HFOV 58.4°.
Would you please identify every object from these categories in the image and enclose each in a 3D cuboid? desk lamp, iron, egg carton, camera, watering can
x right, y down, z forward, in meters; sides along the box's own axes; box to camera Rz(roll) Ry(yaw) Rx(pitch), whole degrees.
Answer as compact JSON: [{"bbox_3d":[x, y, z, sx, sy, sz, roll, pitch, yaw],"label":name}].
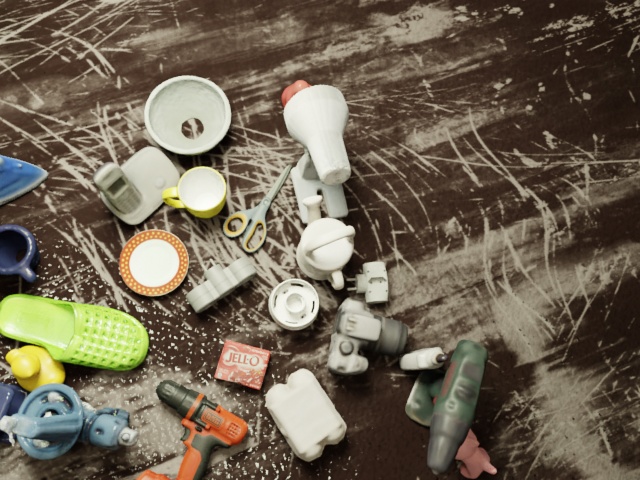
[{"bbox_3d":[0.005,-0.159,1.091,0.118,0.213,0.203,-12,79,-9],"label":"desk lamp"},{"bbox_3d":[-0.652,-0.124,1.042,0.258,0.141,0.118,-10,79,-9],"label":"iron"},{"bbox_3d":[-0.028,0.322,1.052,0.107,0.069,0.150,-34,83,-13],"label":"egg carton"},{"bbox_3d":[0.092,0.190,1.080,0.137,0.100,0.143,14,76,-3],"label":"camera"},{"bbox_3d":[0.008,0.005,1.064,0.101,0.194,0.173,-40,84,-13],"label":"watering can"}]

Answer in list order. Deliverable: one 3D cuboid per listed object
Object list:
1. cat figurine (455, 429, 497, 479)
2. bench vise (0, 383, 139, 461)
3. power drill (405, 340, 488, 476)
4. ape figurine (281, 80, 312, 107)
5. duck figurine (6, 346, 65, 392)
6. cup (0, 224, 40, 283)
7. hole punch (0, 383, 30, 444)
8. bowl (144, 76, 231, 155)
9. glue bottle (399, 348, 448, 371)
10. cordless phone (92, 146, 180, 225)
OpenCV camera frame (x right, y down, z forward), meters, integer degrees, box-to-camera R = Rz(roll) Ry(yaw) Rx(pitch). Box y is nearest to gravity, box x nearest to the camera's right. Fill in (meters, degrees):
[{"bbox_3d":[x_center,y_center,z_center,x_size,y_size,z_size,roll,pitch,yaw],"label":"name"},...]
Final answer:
[{"bbox_3d":[0.268,0.383,1.048,0.128,0.117,0.067,43,76,4],"label":"cat figurine"},{"bbox_3d":[-0.409,0.293,0.935,0.207,0.219,0.121,-4,78,-7],"label":"bench vise"},{"bbox_3d":[0.221,0.291,1.017,0.075,0.208,0.230,25,76,0],"label":"power drill"},{"bbox_3d":[-0.042,-0.296,1.179,0.078,0.092,0.076,-43,85,-14],"label":"ape figurine"},{"bbox_3d":[-0.505,0.229,1.008,0.104,0.086,0.077,39,76,3],"label":"duck figurine"},{"bbox_3d":[-0.542,0.035,1.043,0.092,0.095,0.118,-40,84,-13],"label":"cup"},{"bbox_3d":[-0.572,0.298,0.981,0.101,0.091,0.109,15,76,-3],"label":"hole punch"},{"bbox_3d":[-0.261,-0.238,1.149,0.167,0.074,0.167,2,77,-6],"label":"bowl"},{"bbox_3d":[0.200,0.219,1.049,0.078,0.173,0.037,-10,78,-9],"label":"glue bottle"},{"bbox_3d":[-0.341,-0.116,1.055,0.094,0.185,0.148,38,76,3],"label":"cordless phone"}]
